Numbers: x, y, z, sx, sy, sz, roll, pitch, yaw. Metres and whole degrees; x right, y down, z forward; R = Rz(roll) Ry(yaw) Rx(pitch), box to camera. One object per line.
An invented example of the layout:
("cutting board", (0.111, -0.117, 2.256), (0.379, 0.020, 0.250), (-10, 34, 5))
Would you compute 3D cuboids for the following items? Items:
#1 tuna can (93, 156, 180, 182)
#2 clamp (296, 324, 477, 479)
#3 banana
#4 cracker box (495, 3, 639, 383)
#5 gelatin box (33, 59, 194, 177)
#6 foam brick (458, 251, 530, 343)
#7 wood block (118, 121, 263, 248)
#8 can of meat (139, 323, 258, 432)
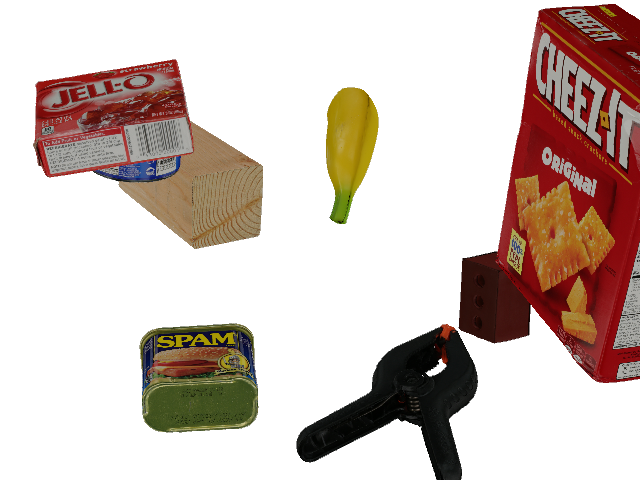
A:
("tuna can", (-0.168, -0.083, 0.965), (0.086, 0.034, 0.086), (5, 25, -3))
("clamp", (0.075, 0.121, 0.781), (0.120, 0.039, 0.171), (19, 40, 29))
("banana", (0.020, -0.085, 0.830), (0.037, 0.070, 0.197), (24, 25, -8))
("cracker box", (0.196, -0.034, 0.741), (0.072, 0.214, 0.164), (-7, 33, -16))
("gelatin box", (-0.124, -0.074, 0.634), (0.089, 0.030, 0.073), (-10, 36, -7))
("foam brick", (0.174, 0.056, 1.062), (0.051, 0.078, 0.053), (-11, 19, -36))
("wood block", (-0.159, -0.074, 1.273), (0.090, 0.090, 0.206), (-12, 28, -31))
("can of meat", (-0.104, 0.119, 0.918), (0.102, 0.057, 0.084), (-3, 27, -7))
